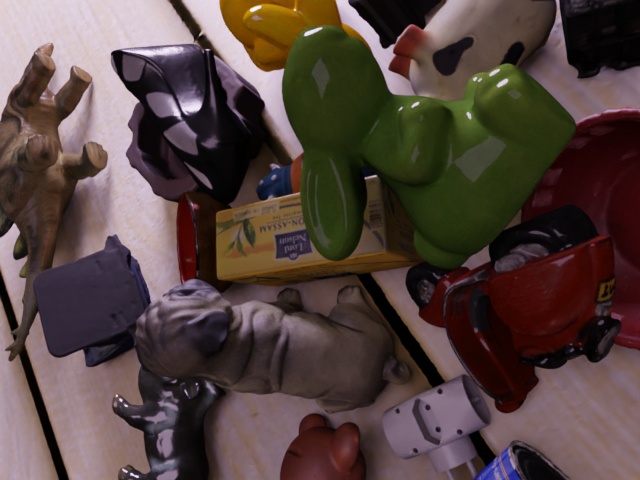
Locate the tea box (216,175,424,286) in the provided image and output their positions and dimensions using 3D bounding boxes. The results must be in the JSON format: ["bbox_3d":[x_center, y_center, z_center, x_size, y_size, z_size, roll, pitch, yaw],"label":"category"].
[{"bbox_3d":[-0.001,-0.001,0.494,0.170,0.098,0.068,-12,75,29],"label":"tea box"}]

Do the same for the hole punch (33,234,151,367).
[{"bbox_3d":[-0.260,0.082,0.645,0.116,0.092,0.142,-21,66,-7],"label":"hole punch"}]

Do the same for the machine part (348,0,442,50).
[{"bbox_3d":[0.097,-0.243,0.493,0.139,0.084,0.039,-35,46,19],"label":"machine part"}]

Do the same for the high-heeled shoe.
[{"bbox_3d":[-0.152,-0.130,0.572,0.249,0.086,0.145,24,124,49],"label":"high-heeled shoe"}]

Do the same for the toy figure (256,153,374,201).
[{"bbox_3d":[0.006,-0.064,0.524,0.155,0.064,0.057,-19,110,31],"label":"toy figure"}]

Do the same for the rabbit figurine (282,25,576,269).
[{"bbox_3d":[0.047,-0.067,0.363,0.170,0.121,0.159,30,116,-1],"label":"rabbit figurine"}]

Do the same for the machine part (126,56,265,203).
[{"bbox_3d":[-0.144,-0.128,0.622,0.180,0.056,0.179,-6,77,29],"label":"machine part"}]

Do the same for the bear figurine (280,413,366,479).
[{"bbox_3d":[0.002,0.259,0.454,0.120,0.132,0.196,-26,32,59],"label":"bear figurine"}]

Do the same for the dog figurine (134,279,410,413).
[{"bbox_3d":[-0.033,0.092,0.443,0.173,0.190,0.121,-5,80,27],"label":"dog figurine"}]

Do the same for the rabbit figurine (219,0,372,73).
[{"bbox_3d":[-0.009,-0.207,0.520,0.122,0.162,0.173,-42,81,4],"label":"rabbit figurine"}]

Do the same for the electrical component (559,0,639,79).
[{"bbox_3d":[0.203,-0.198,0.390,0.058,0.134,0.115,-10,75,25],"label":"electrical component"}]

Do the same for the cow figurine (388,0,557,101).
[{"bbox_3d":[0.123,-0.134,0.449,0.127,0.085,0.195,38,89,6],"label":"cow figurine"}]

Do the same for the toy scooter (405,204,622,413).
[{"bbox_3d":[0.144,0.060,0.396,0.184,0.075,0.135,-34,75,57],"label":"toy scooter"}]

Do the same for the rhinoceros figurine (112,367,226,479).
[{"bbox_3d":[-0.154,0.174,0.565,0.112,0.073,0.190,-9,78,29],"label":"rhinoceros figurine"}]

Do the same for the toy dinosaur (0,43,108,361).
[{"bbox_3d":[-0.387,-0.085,0.730,0.199,0.105,0.471,-29,59,30],"label":"toy dinosaur"}]
